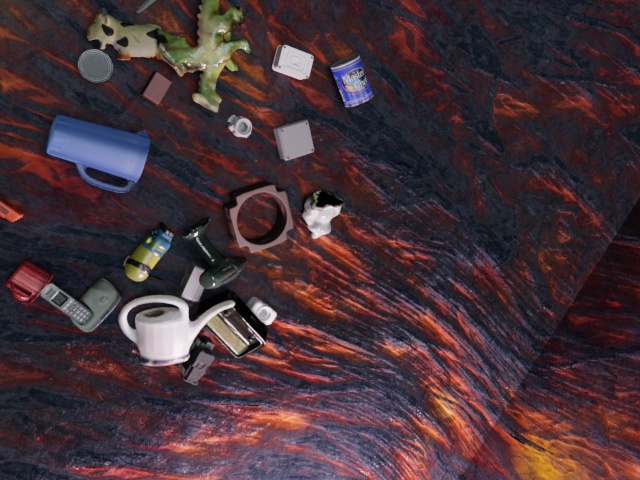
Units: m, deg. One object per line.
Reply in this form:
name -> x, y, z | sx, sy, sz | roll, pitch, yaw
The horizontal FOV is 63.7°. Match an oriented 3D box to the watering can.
watering can -> -0.432, 0.272, 1.562 | 0.348, 0.105, 0.221 | 1, 106, -3

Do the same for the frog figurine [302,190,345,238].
frog figurine -> 0.005, -0.089, 1.768 | 0.139, 0.124, 0.155 | -27, 150, -29

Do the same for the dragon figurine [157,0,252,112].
dragon figurine -> -0.332, -0.560, 1.422 | 0.246, 0.122, 0.404 | -29, 115, -32
